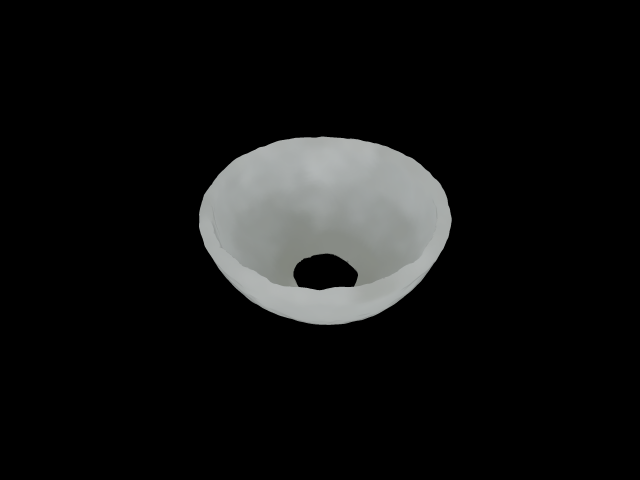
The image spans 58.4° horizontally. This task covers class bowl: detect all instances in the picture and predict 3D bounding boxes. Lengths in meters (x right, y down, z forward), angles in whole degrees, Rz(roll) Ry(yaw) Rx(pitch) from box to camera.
[{"bbox_3d":[0.004,0.001,0.400,0.167,0.075,0.167,0,43,0],"label":"bowl"}]
